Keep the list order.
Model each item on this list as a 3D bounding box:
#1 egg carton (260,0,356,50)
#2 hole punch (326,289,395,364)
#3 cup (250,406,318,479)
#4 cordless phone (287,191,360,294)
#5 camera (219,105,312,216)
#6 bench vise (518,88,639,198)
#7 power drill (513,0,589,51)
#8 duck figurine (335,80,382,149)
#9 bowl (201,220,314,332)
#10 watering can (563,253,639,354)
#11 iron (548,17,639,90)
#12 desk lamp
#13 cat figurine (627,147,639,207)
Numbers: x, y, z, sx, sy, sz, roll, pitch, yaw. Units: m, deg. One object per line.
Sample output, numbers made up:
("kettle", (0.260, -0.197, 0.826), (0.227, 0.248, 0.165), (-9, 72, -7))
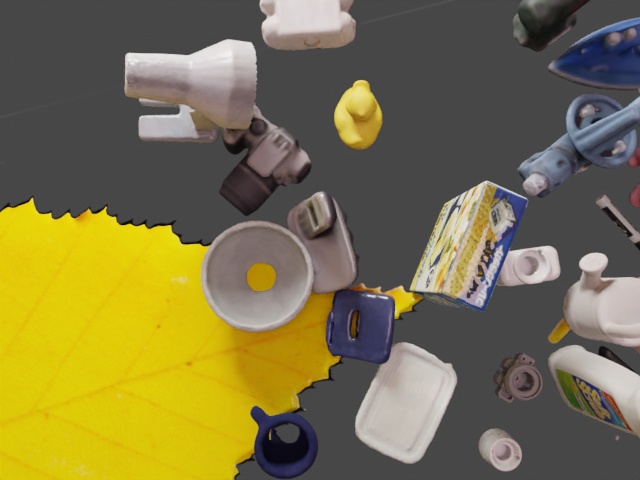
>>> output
("egg carton", (-0.019, -0.357, 0.913), (0.150, 0.069, 0.107), (-5, 86, -3))
("hole punch", (0.061, 0.132, 0.872), (0.101, 0.091, 0.109), (7, 86, -2))
("cup", (-0.059, 0.288, 0.855), (0.092, 0.095, 0.118), (-44, 89, -4))
("cordless phone", (0.008, 0.003, 0.832), (0.094, 0.185, 0.147), (-20, 87, -3))
("camera", (-0.103, -0.117, 0.878), (0.143, 0.100, 0.137), (41, 86, 1))
("bench vise", (0.403, -0.136, 0.839), (0.121, 0.219, 0.207), (33, 86, 1))
("power drill", (0.383, -0.377, 0.861), (0.230, 0.208, 0.075), (-38, 88, -4))
("duck figurine", (0.063, -0.199, 0.897), (0.077, 0.086, 0.105), (1, 86, -2))
("bowl", (-0.094, 0.056, 0.879), (0.167, 0.074, 0.167), (0, 86, -2))
("watering can", (0.439, 0.100, 0.837), (0.173, 0.194, 0.101), (32, 86, 0))
("iron", (0.509, -0.309, 0.894), (0.258, 0.141, 0.119), (-10, 86, -3))
("desk lamp", (-0.184, -0.208, 0.825), (0.203, 0.213, 0.118), (-1, 86, -2))
("cat figurine", (0.544, -0.092, 0.893), (0.067, 0.117, 0.128), (-3, 86, -2))
